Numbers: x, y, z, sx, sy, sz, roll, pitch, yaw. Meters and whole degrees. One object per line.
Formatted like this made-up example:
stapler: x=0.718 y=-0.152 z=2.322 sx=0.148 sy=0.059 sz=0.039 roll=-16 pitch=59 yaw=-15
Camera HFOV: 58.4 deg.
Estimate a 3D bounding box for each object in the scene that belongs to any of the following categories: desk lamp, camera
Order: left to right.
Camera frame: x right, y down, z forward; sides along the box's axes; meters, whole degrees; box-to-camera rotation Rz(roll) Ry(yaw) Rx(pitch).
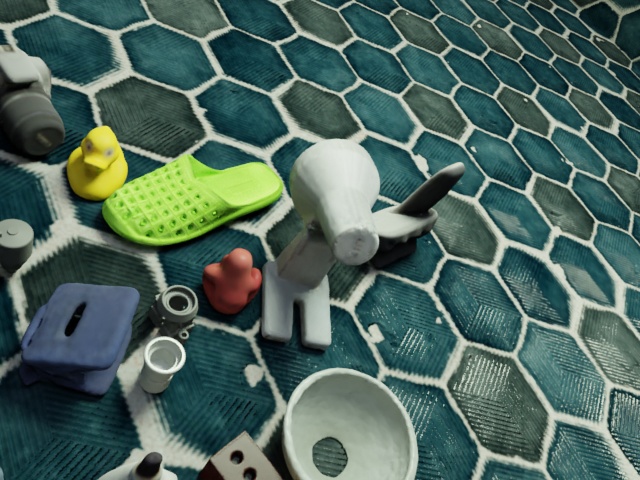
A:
camera: x=-0.409 y=-0.181 z=0.752 sx=0.143 sy=0.100 sz=0.136 roll=-23 pitch=67 yaw=-41
desk lamp: x=0.007 y=0.003 z=0.753 sx=0.118 sy=0.213 sz=0.203 roll=13 pitch=48 yaw=-20

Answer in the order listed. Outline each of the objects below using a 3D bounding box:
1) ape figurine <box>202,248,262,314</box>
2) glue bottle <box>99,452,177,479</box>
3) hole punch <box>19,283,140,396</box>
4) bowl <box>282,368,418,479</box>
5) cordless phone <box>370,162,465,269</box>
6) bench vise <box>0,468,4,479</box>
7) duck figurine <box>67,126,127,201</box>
ape figurine: x=-0.110 y=0.046 z=0.736 sx=0.078 sy=0.092 sz=0.076 roll=22 pitch=45 yaw=-12
glue bottle: x=-0.160 y=0.220 z=0.501 sx=0.078 sy=0.173 sz=0.037 roll=17 pitch=47 yaw=-16
hole punch: x=-0.255 y=0.099 z=0.609 sx=0.101 sy=0.091 sz=0.108 roll=20 pitch=46 yaw=-13
bowl: x=0.024 y=0.239 z=0.661 sx=0.168 sy=0.074 sz=0.167 roll=16 pitch=47 yaw=-17
cordless phone: x=0.137 y=-0.052 z=0.893 sx=0.148 sy=0.185 sz=0.094 roll=-27 pitch=69 yaw=-42
bench vise: x=-0.317 y=0.127 z=0.457 sx=0.207 sy=0.219 sz=0.121 roll=30 pitch=44 yaw=-4
duck figurine: x=-0.296 y=-0.117 z=0.772 sx=0.078 sy=0.086 sz=0.104 roll=16 pitch=47 yaw=-17
